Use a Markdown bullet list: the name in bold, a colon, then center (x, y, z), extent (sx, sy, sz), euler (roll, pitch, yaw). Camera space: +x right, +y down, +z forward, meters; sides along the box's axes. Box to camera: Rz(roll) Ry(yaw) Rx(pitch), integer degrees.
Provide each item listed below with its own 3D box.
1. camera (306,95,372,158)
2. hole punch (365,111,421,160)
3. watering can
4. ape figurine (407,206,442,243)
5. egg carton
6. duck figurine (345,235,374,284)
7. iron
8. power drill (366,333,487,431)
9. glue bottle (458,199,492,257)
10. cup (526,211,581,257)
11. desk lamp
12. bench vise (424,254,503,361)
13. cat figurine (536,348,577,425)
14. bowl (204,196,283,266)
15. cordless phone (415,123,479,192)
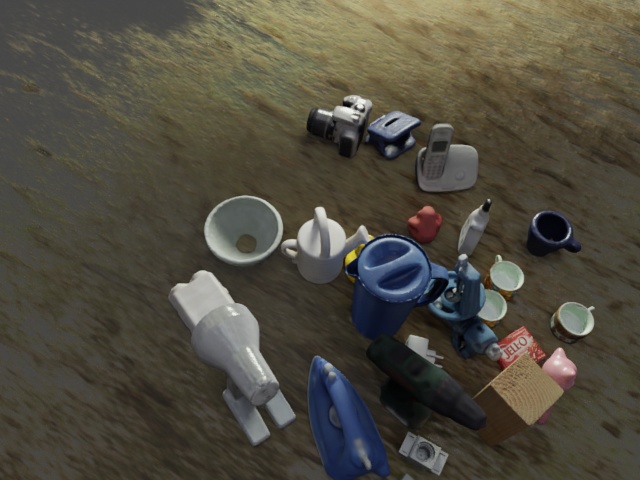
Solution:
- **camera**: center (0.045, -0.294, 1.392), extent (0.136, 0.101, 0.143), euler (18, 62, 7)
- **hole punch**: center (0.175, -0.266, 1.390), extent (0.109, 0.091, 0.101), euler (-35, 68, -20)
- **watering can**: center (0.010, 0.002, 1.173), extent (0.173, 0.194, 0.100), euler (-25, 65, -16)
- **ape figurine**: center (0.235, -0.042, 1.269), extent (0.078, 0.092, 0.076), euler (7, 61, 1)
- **egg carton**: center (-0.230, 0.136, 1.157), extent (0.107, 0.069, 0.150), euler (-34, 68, -19)
- **duck figurine**: center (0.094, 0.038, 1.220), extent (0.077, 0.086, 0.104), euler (14, 61, 5)
- **iron**: center (0.038, 0.310, 1.035), extent (0.119, 0.141, 0.258), euler (-18, 64, -12)
- **power drill**: center (0.178, 0.271, 1.026), extent (0.229, 0.208, 0.076), euler (38, 66, 17)
- **glue bottle**: center (0.336, -0.035, 1.224), extent (0.037, 0.173, 0.078), euler (16, 61, 6)
- **cup**: center (0.506, 0.003, 1.258), extent (0.117, 0.095, 0.092), euler (36, 65, 16)
- **desk lamp**: center (-0.130, 0.238, 1.024), extent (0.118, 0.213, 0.203), euler (-30, 67, -18)
- **bench vise**: center (0.293, 0.123, 1.108), extent (0.207, 0.220, 0.122), euler (39, 66, 17)
- **cat figurine**: center (0.443, 0.276, 1.090), extent (0.067, 0.118, 0.128), euler (31, 64, 14)
- **bowl**: center (-0.162, -0.007, 1.237), extent (0.167, 0.075, 0.167), euler (1, 61, -2)
- **cordless phone**: center (0.298, -0.193, 1.303), extent (0.147, 0.185, 0.094), euler (-6, 61, -6)
